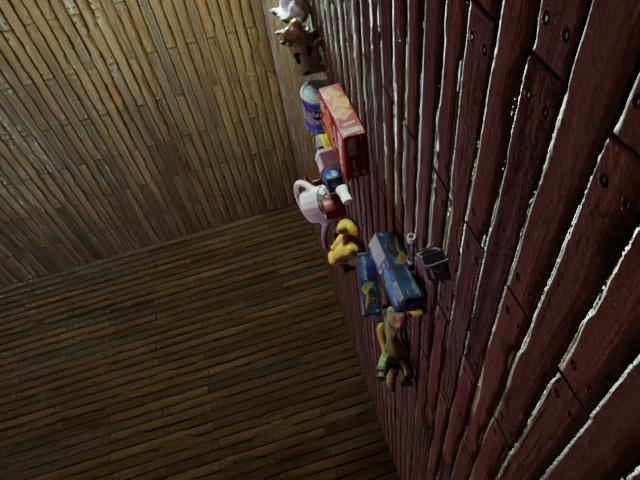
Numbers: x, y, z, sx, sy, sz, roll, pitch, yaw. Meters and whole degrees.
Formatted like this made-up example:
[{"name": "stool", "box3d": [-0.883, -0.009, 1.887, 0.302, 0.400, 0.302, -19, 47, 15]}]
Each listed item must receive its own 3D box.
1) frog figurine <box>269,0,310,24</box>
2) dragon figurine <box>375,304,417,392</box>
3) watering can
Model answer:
[{"name": "frog figurine", "box3d": [-0.074, -0.738, 1.554, 0.156, 0.122, 0.140, -60, 21, 29]}, {"name": "dragon figurine", "box3d": [0.228, 0.324, 1.616, 0.402, 0.122, 0.248, 87, -177, -63]}, {"name": "watering can", "box3d": [0.007, -0.112, 2.235, 0.223, 0.105, 0.344, -8, 115, 54]}]
